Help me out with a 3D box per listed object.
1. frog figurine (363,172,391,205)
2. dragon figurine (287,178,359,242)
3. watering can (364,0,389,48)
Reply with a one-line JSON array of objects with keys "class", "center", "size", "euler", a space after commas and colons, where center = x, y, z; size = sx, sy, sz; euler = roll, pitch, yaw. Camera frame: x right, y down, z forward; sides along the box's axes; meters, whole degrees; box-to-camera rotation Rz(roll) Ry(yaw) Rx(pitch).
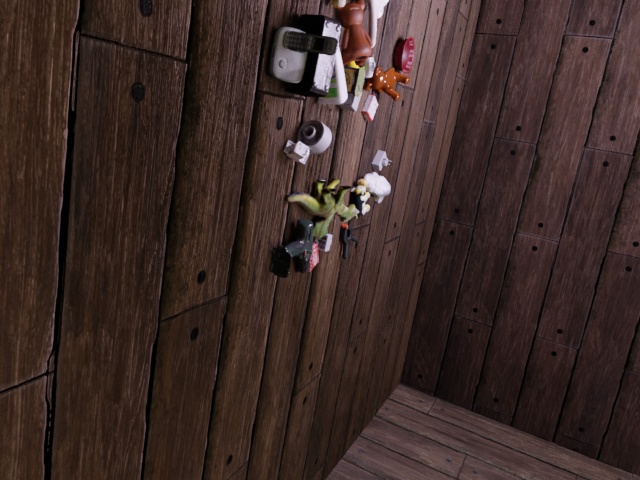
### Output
[{"class": "frog figurine", "center": [0.243, -0.252, 2.295], "size": [0.156, 0.122, 0.141], "euler": [58, 18, -48]}, {"class": "dragon figurine", "center": [0.006, -0.095, 1.889], "size": [0.414, 0.123, 0.238], "euler": [-17, 126, -44]}, {"class": "watering can", "center": [0.188, -0.862, 1.795], "size": [0.220, 0.104, 0.354], "euler": [60, 36, -58]}]
